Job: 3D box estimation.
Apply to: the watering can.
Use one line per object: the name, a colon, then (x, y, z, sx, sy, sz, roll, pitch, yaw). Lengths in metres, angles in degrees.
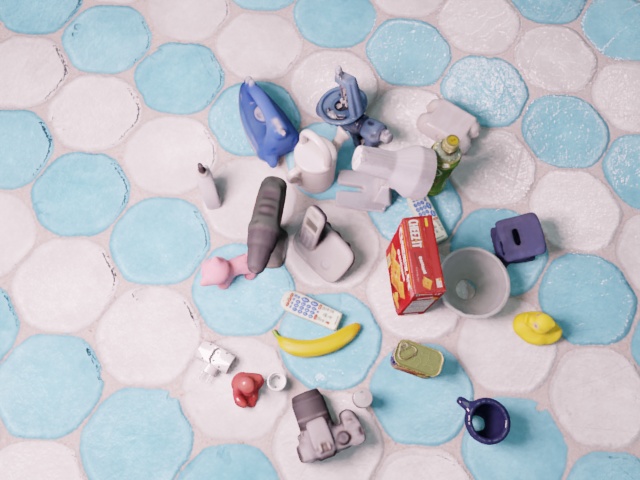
watering can: (-0.007, -0.197, 1.318, 0.101, 0.194, 0.173, 26, 72, 7)

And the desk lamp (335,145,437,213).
desk lamp: (0.144, -0.142, 1.296, 0.203, 0.213, 0.118, 6, 71, 0)

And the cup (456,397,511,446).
cup: (0.326, 0.370, 1.192, 0.117, 0.095, 0.092, 36, 73, 9)

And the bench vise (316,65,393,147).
bench vise: (0.089, -0.317, 1.350, 0.207, 0.220, 0.121, 19, 71, 4)

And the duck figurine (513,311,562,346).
duck figurine: (0.489, 0.190, 1.266, 0.104, 0.086, 0.077, 18, 71, 4)

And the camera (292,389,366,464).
camera: (0.007, 0.372, 1.173, 0.143, 0.101, 0.136, -19, 73, -9)

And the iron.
iron: (-0.137, -0.310, 1.379, 0.119, 0.141, 0.258, -28, 75, -11)

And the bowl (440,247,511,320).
bowl: (0.337, 0.104, 1.294, 0.167, 0.075, 0.167, 1, 71, -2)

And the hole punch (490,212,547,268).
hole punch: (0.457, 0.000, 1.327, 0.101, 0.091, 0.108, -8, 72, -5)

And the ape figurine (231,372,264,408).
ape figurine: (-0.152, 0.307, 1.193, 0.078, 0.092, 0.076, -34, 76, -13)

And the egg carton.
egg carton: (0.319, -0.282, 1.428, 0.150, 0.069, 0.107, 33, 73, 8)

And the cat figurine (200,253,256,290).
cat figurine: (-0.207, 0.061, 1.261, 0.128, 0.118, 0.067, -24, 73, -10)

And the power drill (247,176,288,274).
power drill: (-0.113, -0.012, 1.242, 0.075, 0.208, 0.230, 7, 71, 0)

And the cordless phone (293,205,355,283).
cordless phone: (0.012, 0.004, 1.255, 0.147, 0.185, 0.094, 43, 75, 12)

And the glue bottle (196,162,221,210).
glue bottle: (-0.258, -0.133, 1.296, 0.037, 0.173, 0.078, -16, 72, -7)
